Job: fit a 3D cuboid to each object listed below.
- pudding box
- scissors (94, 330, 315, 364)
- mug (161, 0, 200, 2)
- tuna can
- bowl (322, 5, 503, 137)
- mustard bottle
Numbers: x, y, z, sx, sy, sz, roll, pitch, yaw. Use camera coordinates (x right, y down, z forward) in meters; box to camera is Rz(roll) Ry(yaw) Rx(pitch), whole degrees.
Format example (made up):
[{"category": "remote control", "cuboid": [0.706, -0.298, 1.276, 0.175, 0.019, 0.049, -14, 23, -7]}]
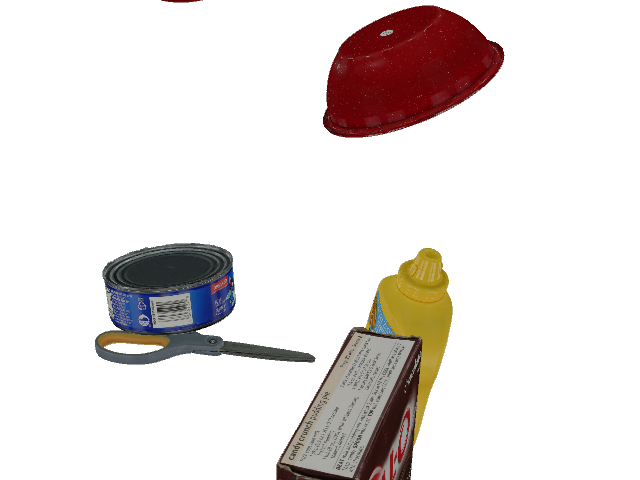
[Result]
[{"category": "pudding box", "cuboid": [0.014, 0.104, 0.471, 0.039, 0.090, 0.113, 10, 29, 13]}, {"category": "scissors", "cuboid": [-0.111, 0.088, 1.012, 0.201, 0.016, 0.096, -1, 32, -9]}, {"category": "mug", "cuboid": [-0.114, -0.230, 0.792, 0.117, 0.081, 0.093, 0, 40, 4]}, {"category": "tuna can", "cuboid": [-0.099, 0.031, 0.705, 0.086, 0.034, 0.086, -4, 19, 1]}, {"category": "bowl", "cuboid": [0.066, -0.149, 0.884, 0.162, 0.055, 0.162, -21, 25, 10]}, {"category": "mustard bottle", "cuboid": [0.068, 0.086, 0.888, 0.058, 0.192, 0.096, 2, 37, -15]}]
